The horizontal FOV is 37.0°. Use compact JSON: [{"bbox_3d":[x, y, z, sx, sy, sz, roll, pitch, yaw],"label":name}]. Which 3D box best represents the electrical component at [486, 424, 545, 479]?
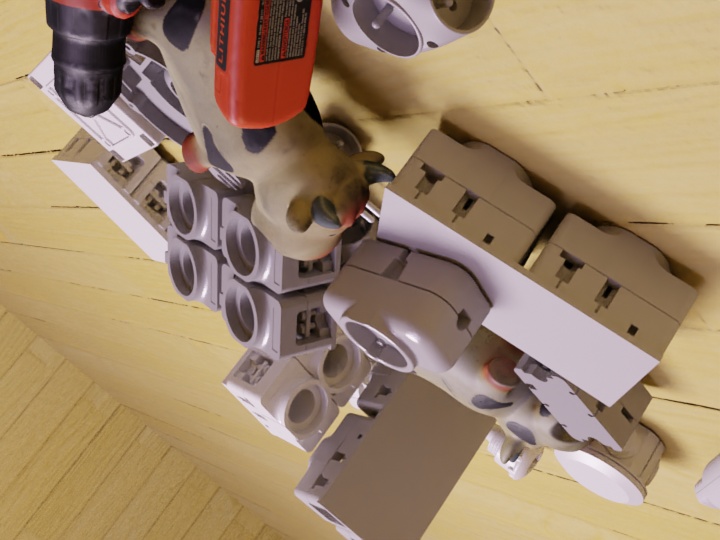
[{"bbox_3d":[0.143,0.167,1.034,0.062,0.048,0.048,35,162,24],"label":"electrical component"}]

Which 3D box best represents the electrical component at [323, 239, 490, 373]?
[{"bbox_3d":[0.026,0.025,0.689,0.095,0.059,0.053,18,154,42],"label":"electrical component"}]

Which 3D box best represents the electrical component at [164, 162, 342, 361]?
[{"bbox_3d":[-0.094,-0.014,0.862,0.186,0.060,0.105,31,125,48],"label":"electrical component"}]

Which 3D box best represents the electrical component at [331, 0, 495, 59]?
[{"bbox_3d":[0.015,-0.147,0.522,0.077,0.044,0.079,9,147,53],"label":"electrical component"}]

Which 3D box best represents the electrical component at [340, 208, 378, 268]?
[{"bbox_3d":[0.000,0.000,0.841,0.044,0.079,0.077,-7,145,15],"label":"electrical component"}]

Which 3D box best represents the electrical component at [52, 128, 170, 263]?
[{"bbox_3d":[-0.209,-0.076,1.041,0.089,0.061,0.150,11,149,51],"label":"electrical component"}]

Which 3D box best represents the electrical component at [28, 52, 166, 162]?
[{"bbox_3d":[-0.202,-0.147,0.870,0.109,0.056,0.109,43,160,-19],"label":"electrical component"}]

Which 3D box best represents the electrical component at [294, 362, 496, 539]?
[{"bbox_3d":[0.037,0.157,0.971,0.105,0.186,0.060,45,159,-23],"label":"electrical component"}]

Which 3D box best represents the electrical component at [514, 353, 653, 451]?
[{"bbox_3d":[0.163,0.078,0.772,0.089,0.055,0.050,47,158,-29],"label":"electrical component"}]

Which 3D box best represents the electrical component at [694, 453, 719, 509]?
[{"bbox_3d":[0.272,0.152,0.778,0.043,0.043,0.081,32,160,13],"label":"electrical component"}]

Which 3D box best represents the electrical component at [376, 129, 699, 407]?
[{"bbox_3d":[0.106,-0.002,0.677,0.186,0.060,0.105,33,161,9],"label":"electrical component"}]

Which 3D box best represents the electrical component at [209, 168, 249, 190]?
[{"bbox_3d":[-0.091,-0.090,0.831,0.040,0.046,0.040,32,160,13],"label":"electrical component"}]

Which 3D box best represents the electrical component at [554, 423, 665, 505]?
[{"bbox_3d":[0.205,0.152,0.880,0.080,0.051,0.080,32,161,13],"label":"electrical component"}]

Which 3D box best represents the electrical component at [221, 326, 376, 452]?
[{"bbox_3d":[-0.037,0.075,0.962,0.062,0.150,0.089,19,155,44],"label":"electrical component"}]

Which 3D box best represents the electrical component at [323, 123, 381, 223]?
[{"bbox_3d":[-0.017,-0.062,0.771,0.079,0.044,0.077,39,161,-9],"label":"electrical component"}]

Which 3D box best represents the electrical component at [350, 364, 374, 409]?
[{"bbox_3d":[0.023,0.116,1.076,0.138,0.052,0.073,32,153,51],"label":"electrical component"}]
